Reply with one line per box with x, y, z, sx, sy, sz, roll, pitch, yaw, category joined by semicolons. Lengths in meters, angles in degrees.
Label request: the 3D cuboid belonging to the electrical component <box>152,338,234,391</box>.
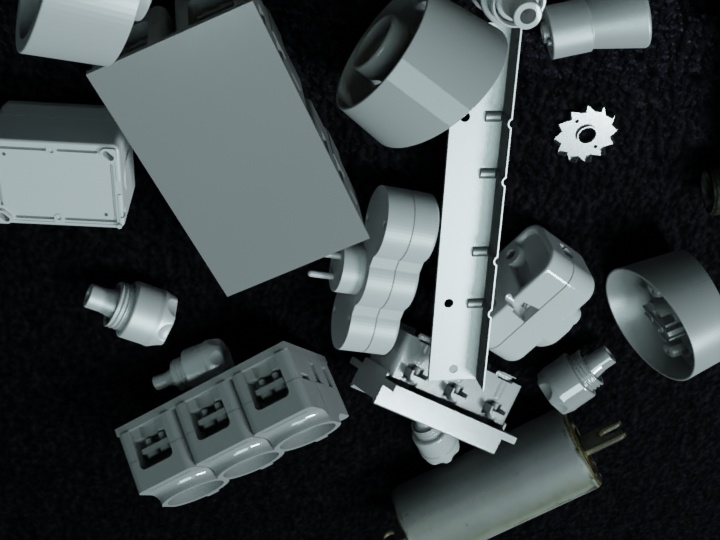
-0.129;0.077;0.824;0.061;0.035;0.035;-21;129;8;electrical component

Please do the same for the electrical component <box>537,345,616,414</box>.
0.181;0.086;0.887;0.062;0.043;0.043;-38;125;17;electrical component

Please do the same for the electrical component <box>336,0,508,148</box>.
0.033;-0.123;0.660;0.064;0.099;0.099;31;116;-23;electrical component

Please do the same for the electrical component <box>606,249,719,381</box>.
0.240;0.035;0.826;0.064;0.099;0.099;-23;129;-1;electrical component

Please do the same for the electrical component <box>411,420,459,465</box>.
0.059;0.135;0.907;0.035;0.035;0.061;-24;126;8;electrical component

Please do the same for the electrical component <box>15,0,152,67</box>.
-0.145;-0.164;0.590;0.060;0.108;0.108;11;125;-26;electrical component

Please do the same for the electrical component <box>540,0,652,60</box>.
0.150;-0.158;0.692;0.065;0.044;0.044;-11;129;4;electrical component

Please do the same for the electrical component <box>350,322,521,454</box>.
0.063;0.091;0.850;0.121;0.079;0.063;26;90;-28;electrical component

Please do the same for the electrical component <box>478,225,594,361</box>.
0.127;0.020;0.818;0.059;0.053;0.095;31;116;-30;electrical component

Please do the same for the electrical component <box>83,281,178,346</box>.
-0.166;0.028;0.773;0.062;0.043;0.043;21;121;-23;electrical component

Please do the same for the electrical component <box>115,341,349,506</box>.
-0.094;0.121;0.824;0.150;0.061;0.089;-28;161;11;electrical component

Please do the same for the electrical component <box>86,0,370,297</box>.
-0.080;-0.085;0.691;0.105;0.060;0.186;-22;128;6;electrical component

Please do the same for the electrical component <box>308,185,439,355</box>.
0.000;0.000;0.778;0.074;0.052;0.138;8;126;-17;electrical component

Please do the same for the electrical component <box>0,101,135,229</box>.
-0.195;-0.070;0.685;0.096;0.061;0.061;3;127;-3;electrical component

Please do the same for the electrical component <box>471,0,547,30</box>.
0.094;-0.168;0.658;0.048;0.062;0.048;-6;129;-7;electrical component
